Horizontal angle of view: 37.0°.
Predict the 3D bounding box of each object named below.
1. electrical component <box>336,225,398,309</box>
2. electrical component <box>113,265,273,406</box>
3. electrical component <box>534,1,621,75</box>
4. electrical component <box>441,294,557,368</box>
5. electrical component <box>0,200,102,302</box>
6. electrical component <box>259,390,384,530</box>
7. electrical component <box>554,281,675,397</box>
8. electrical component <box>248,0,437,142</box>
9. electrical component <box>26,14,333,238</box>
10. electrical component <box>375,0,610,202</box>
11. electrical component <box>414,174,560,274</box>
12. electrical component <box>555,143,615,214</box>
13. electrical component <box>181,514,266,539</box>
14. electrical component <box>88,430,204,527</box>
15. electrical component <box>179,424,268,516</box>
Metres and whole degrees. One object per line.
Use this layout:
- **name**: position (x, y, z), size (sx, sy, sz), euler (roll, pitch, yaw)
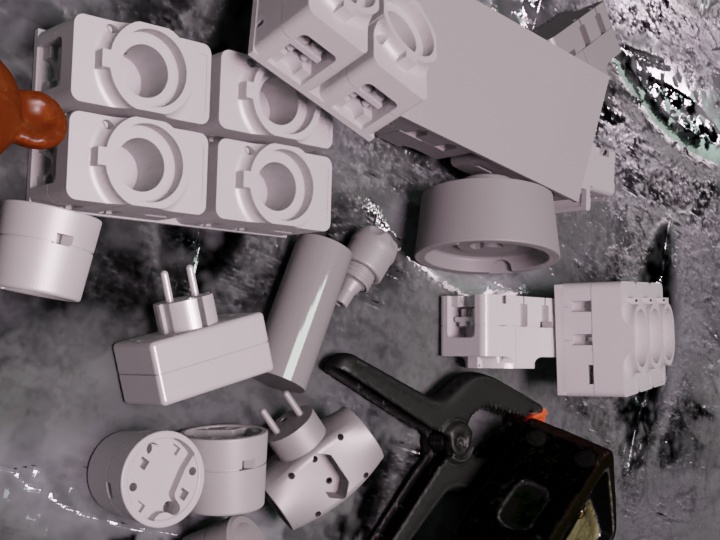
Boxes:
- **electrical component**: position (0.000, 0.000, 0.766), size (0.035, 0.035, 0.061), euler (46, 63, -30)
- **electrical component**: position (-0.106, 0.035, 0.662), size (0.083, 0.047, 0.075), euler (-15, 97, -41)
- **electrical component**: position (0.177, -0.184, 0.922), size (0.089, 0.050, 0.055), euler (-39, 112, -36)
- **electrical component**: position (0.110, 0.050, 0.849), size (0.089, 0.050, 0.055), euler (5, 84, -41)
- **electrical component**: position (-0.176, -0.010, 0.599), size (0.055, 0.055, 0.047), euler (16, 81, -40)
- **electrical component**: position (-0.036, 0.116, 0.707), size (0.077, 0.043, 0.079), euler (-37, 108, -15)
- **electrical component**: position (0.217, 0.056, 0.902), size (0.150, 0.062, 0.089), euler (3, 85, -62)
- **electrical component**: position (-0.008, -0.193, 0.707), size (0.105, 0.060, 0.186), euler (31, 44, -36)
- **electrical component**: position (-0.102, -0.083, 0.663), size (0.186, 0.060, 0.105), euler (5, 84, -41)
- **electrical component**: position (0.090, -0.131, 0.814), size (0.186, 0.060, 0.105), euler (22, 78, -28)
- **electrical component**: position (0.095, -0.038, 0.807), size (0.108, 0.108, 0.060), euler (13, 73, -40)
- **electrical component**: position (0.188, -0.088, 0.932), size (0.064, 0.042, 0.081), euler (9, 82, -44)
- **electrical component**: position (-0.081, 0.228, 0.660), size (0.138, 0.074, 0.052), euler (67, 16, 12)
- **electrical component**: position (-0.128, 0.121, 0.637), size (0.055, 0.047, 0.055), euler (3, 85, -41)
- **electrical component**: position (-0.085, 0.124, 0.671), size (0.055, 0.055, 0.047), euler (-2, 93, -41)
